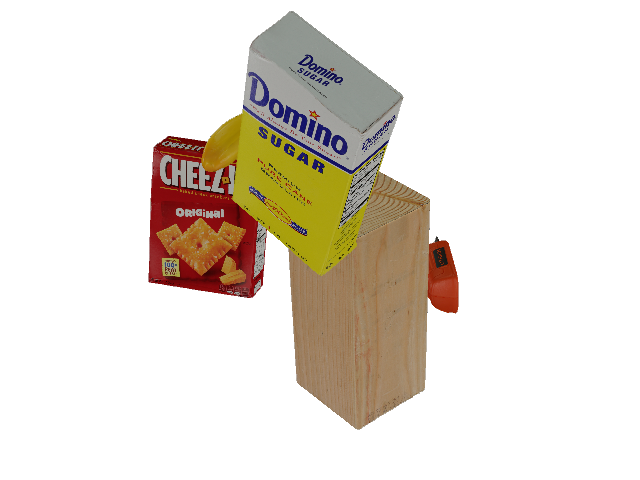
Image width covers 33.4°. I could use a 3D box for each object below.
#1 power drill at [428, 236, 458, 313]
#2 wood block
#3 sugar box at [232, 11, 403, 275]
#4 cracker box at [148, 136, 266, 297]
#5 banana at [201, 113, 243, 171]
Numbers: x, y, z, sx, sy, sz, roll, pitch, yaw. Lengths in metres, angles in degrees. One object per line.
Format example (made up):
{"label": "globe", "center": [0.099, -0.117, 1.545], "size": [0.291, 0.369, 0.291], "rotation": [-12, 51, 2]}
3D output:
{"label": "power drill", "center": [0.063, 0.052, 1.236], "size": [0.187, 0.057, 0.184], "rotation": [-2, 28, 1]}
{"label": "wood block", "center": [0.035, 0.050, 0.944], "size": [0.090, 0.206, 0.091], "rotation": [-26, 40, -31]}
{"label": "sugar box", "center": [-0.008, -0.056, 0.698], "size": [0.093, 0.048, 0.176], "rotation": [40, -25, 15]}
{"label": "cracker box", "center": [-0.163, -0.032, 1.562], "size": [0.164, 0.214, 0.072], "rotation": [9, 21, 10]}
{"label": "banana", "center": [-0.051, -0.110, 1.111], "size": [0.197, 0.037, 0.070], "rotation": [-10, 50, -39]}
